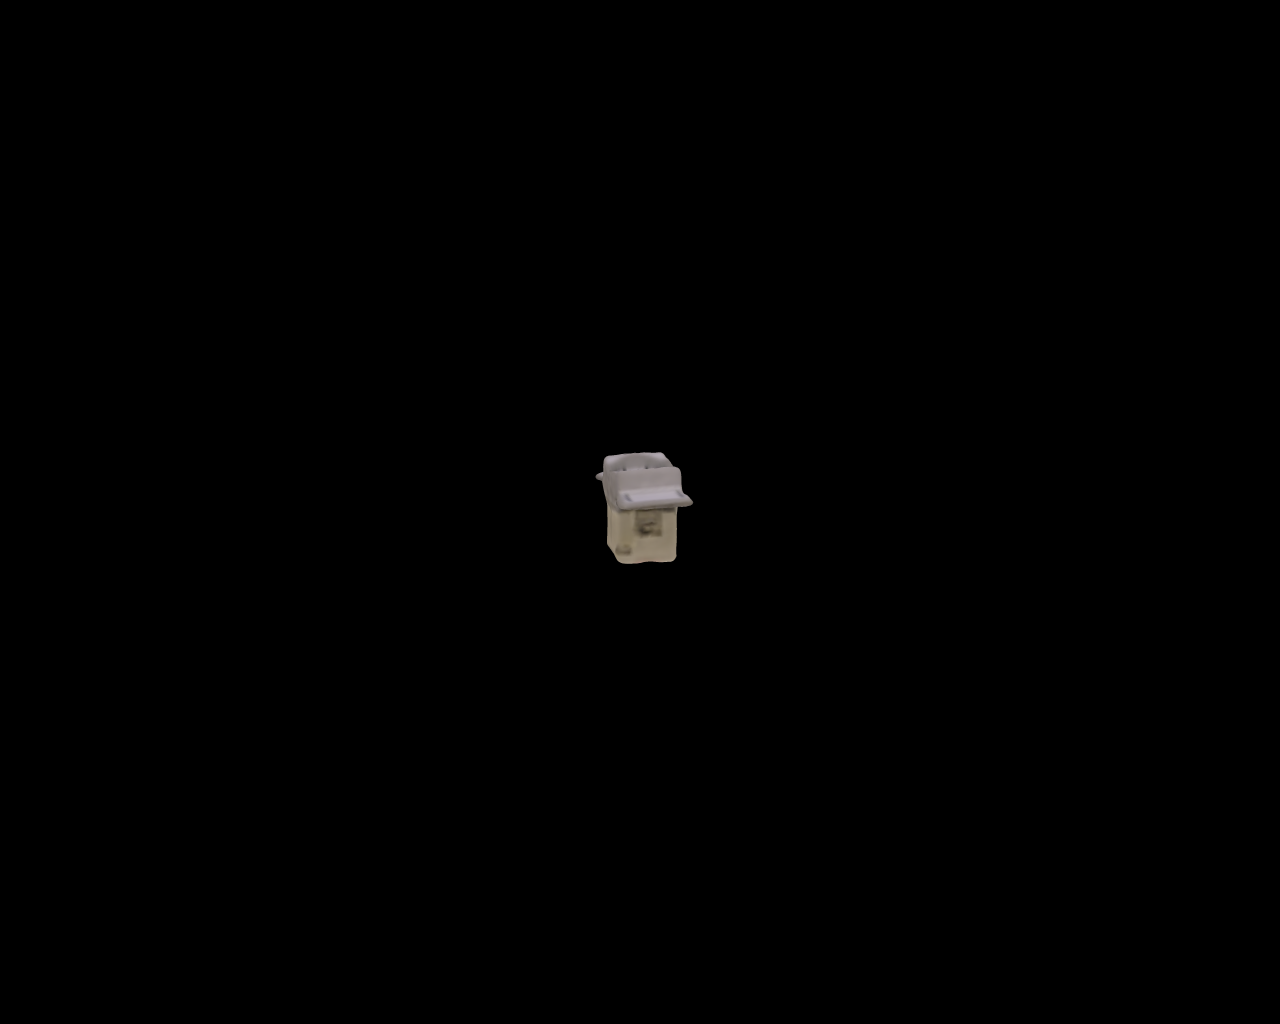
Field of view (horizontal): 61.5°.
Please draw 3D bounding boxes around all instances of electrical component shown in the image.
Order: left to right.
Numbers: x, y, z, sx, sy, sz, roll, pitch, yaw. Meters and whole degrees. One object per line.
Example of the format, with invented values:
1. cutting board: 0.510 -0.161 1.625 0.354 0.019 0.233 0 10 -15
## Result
1. electrical component: 0.001 -0.003 0.650 0.042 0.063 0.081 -3 16 -11
